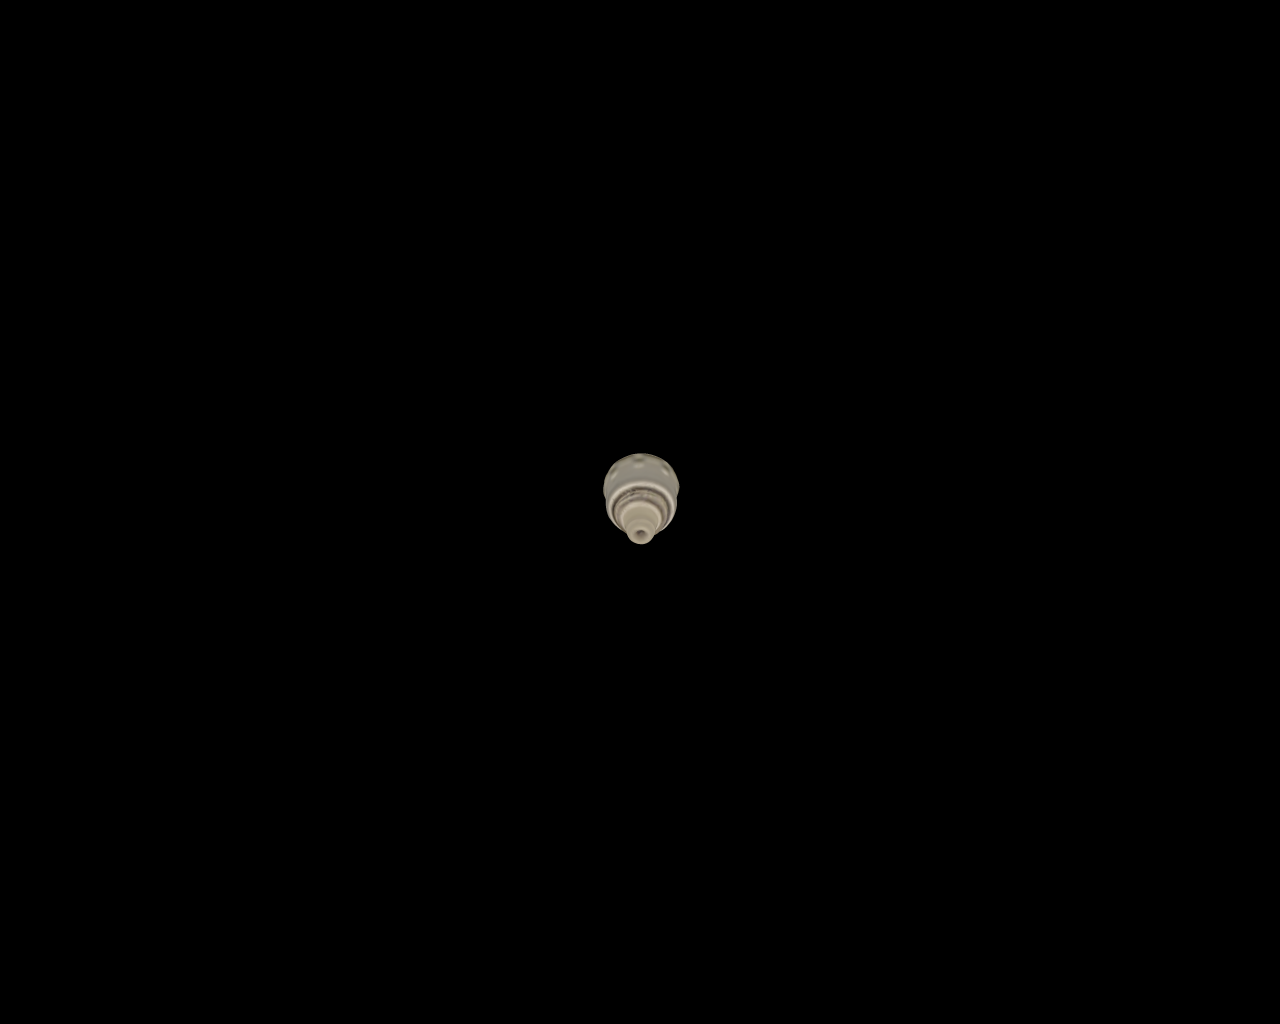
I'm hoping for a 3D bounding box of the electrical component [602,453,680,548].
[{"bbox_3d":[0.001,-0.003,0.650,0.048,0.048,0.062,0,34,0],"label":"electrical component"}]
